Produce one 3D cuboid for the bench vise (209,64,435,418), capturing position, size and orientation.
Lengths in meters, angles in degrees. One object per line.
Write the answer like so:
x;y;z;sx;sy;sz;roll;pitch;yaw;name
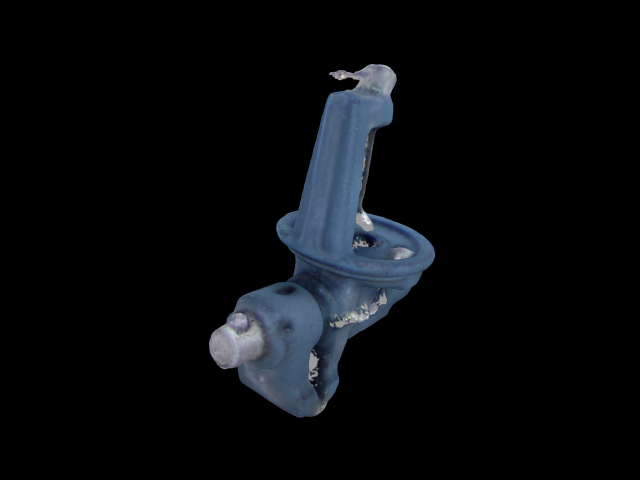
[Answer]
0.015;0.004;0.397;0.121;0.220;0.208;10;35;16;bench vise
